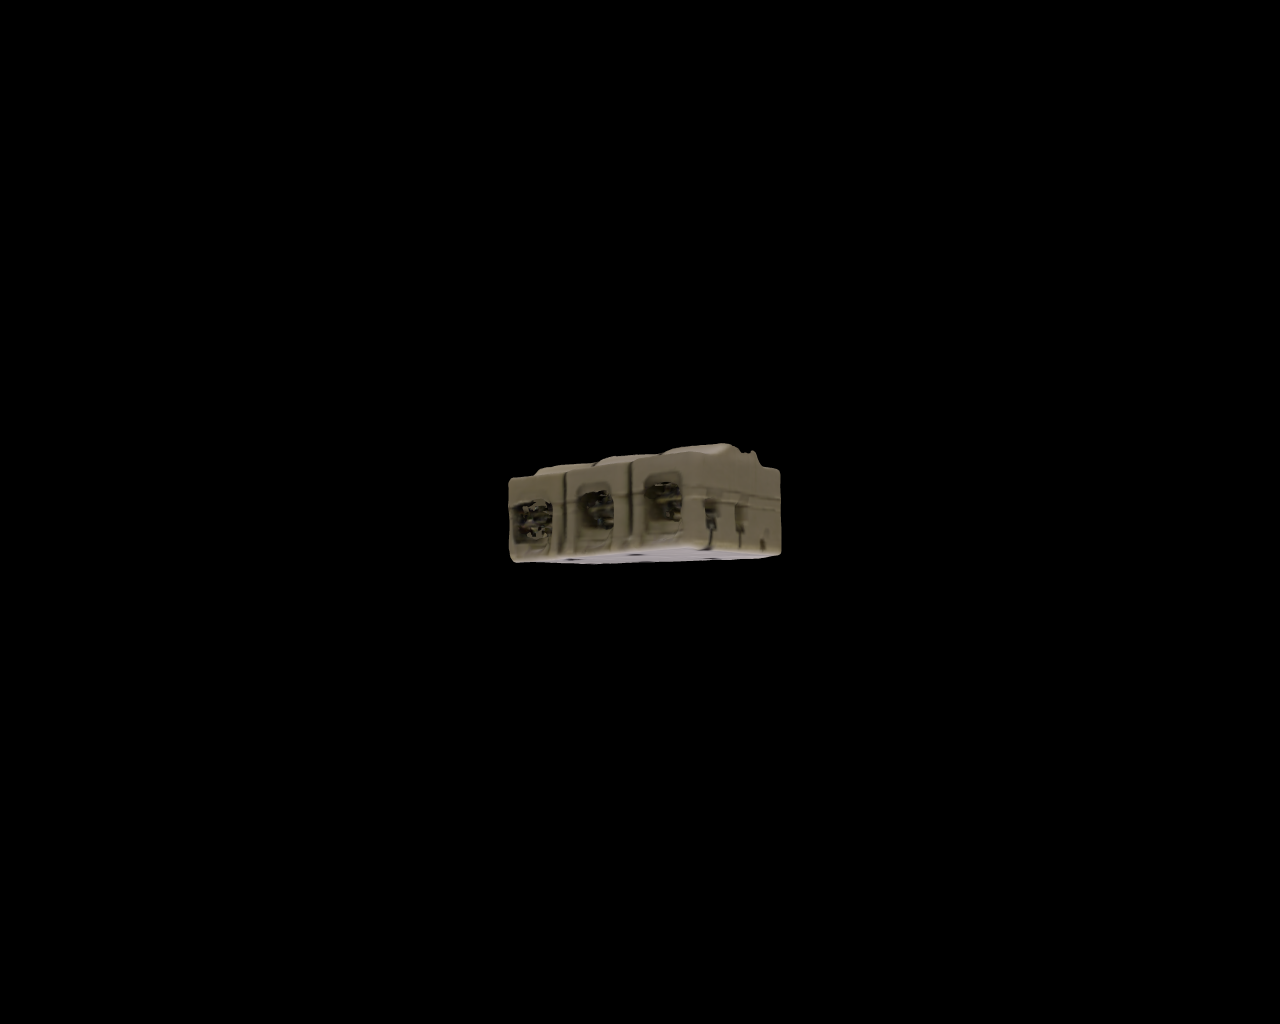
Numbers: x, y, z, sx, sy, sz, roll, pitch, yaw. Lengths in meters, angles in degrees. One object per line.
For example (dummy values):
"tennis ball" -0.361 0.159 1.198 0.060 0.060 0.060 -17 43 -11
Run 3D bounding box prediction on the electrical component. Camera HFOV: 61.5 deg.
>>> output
"electrical component" 0.001 -0.003 0.650 0.150 0.061 0.089 -5 -8 40
